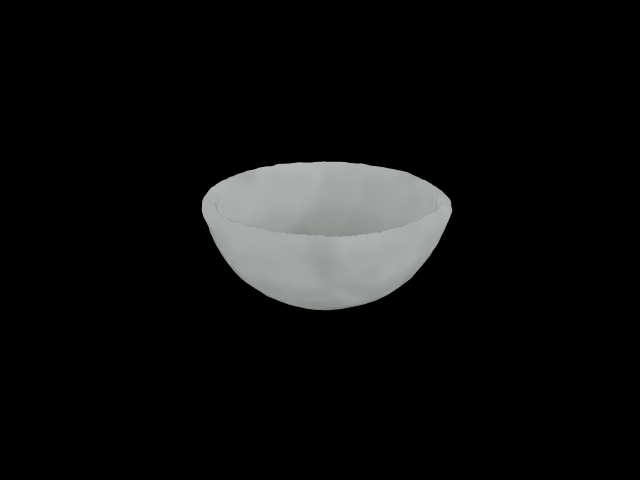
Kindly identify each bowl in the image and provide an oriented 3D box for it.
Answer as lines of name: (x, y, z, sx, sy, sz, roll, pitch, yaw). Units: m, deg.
bowl: (0.004, 0.001, 0.400, 0.167, 0.075, 0.167, 0, 23, 0)
